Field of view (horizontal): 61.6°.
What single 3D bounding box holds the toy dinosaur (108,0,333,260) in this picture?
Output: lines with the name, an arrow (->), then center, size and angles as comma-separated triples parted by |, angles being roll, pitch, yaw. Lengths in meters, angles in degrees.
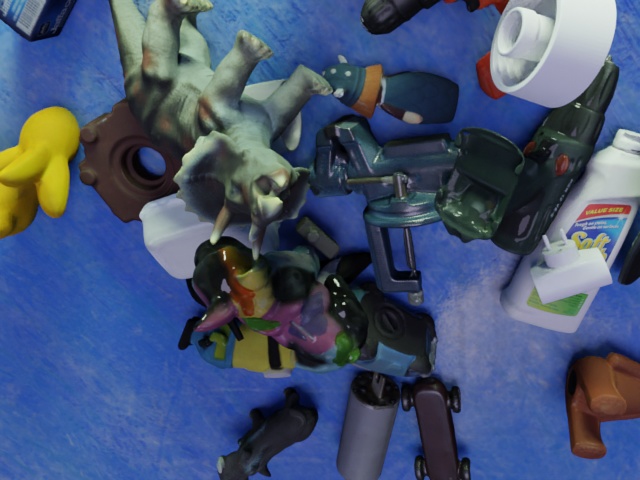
toy dinosaur -> -0.134, -0.144, 0.562 | 0.405, 0.131, 0.192 | 40, 106, 27

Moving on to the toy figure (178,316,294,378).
toy figure -> -0.110, 0.148, 0.785 | 0.180, 0.082, 0.089 | 14, 120, 4

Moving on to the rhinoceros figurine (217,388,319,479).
rhinoceros figurine -> -0.082, 0.320, 0.849 | 0.190, 0.112, 0.073 | -39, 107, 15

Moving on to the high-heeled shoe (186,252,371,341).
high-heeled shoe -> -0.062, 0.035, 0.744 | 0.249, 0.086, 0.145 | -29, 78, 2

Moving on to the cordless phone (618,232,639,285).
cordless phone -> 0.412, -0.028, 0.620 | 0.089, 0.146, 0.184 | 35, 157, 27

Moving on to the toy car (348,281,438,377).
toy car -> 0.079, 0.135, 0.746 | 0.161, 0.109, 0.103 | 25, 143, -17

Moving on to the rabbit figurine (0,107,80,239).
rabbit figurine -> -0.371, -0.093, 0.669 | 0.173, 0.163, 0.121 | -46, 132, -2

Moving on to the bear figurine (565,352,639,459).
bear figurine -> 0.438, 0.224, 0.714 | 0.196, 0.132, 0.120 | 12, 121, 10

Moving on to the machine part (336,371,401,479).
machine part -> 0.072, 0.292, 0.830 | 0.079, 0.079, 0.243 | 9, 118, 4

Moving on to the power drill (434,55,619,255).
power drill -> 0.218, -0.084, 0.566 | 0.086, 0.207, 0.231 | 33, 122, 30

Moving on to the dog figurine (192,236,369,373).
dog figurine -> -0.044, 0.075, 0.583 | 0.108, 0.219, 0.191 | -44, 77, 11

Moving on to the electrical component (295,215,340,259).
electrical component -> -0.001, -0.002, 0.686 | 0.063, 0.094, 0.021 | 41, 94, -11

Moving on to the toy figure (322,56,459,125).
toy figure -> 0.077, -0.165, 0.609 | 0.155, 0.064, 0.057 | 10, 129, 2

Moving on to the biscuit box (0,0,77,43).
biscuit box -> -0.287, -0.318, 0.589 | 0.059, 0.063, 0.202 | 38, 116, -12

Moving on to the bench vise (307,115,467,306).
bench vise -> 0.076, -0.029, 0.649 | 0.224, 0.129, 0.240 | -7, 111, 15

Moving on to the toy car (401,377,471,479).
toy car -> 0.182, 0.299, 0.830 | 0.089, 0.053, 0.201 | -8, 111, 17

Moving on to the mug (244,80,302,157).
mug -> -0.083, -0.131, 0.639 | 0.107, 0.081, 0.109 | 2, 97, 19

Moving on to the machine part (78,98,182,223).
machine part -> -0.219, -0.098, 0.692 | 0.179, 0.056, 0.179 | 3, 117, 6
